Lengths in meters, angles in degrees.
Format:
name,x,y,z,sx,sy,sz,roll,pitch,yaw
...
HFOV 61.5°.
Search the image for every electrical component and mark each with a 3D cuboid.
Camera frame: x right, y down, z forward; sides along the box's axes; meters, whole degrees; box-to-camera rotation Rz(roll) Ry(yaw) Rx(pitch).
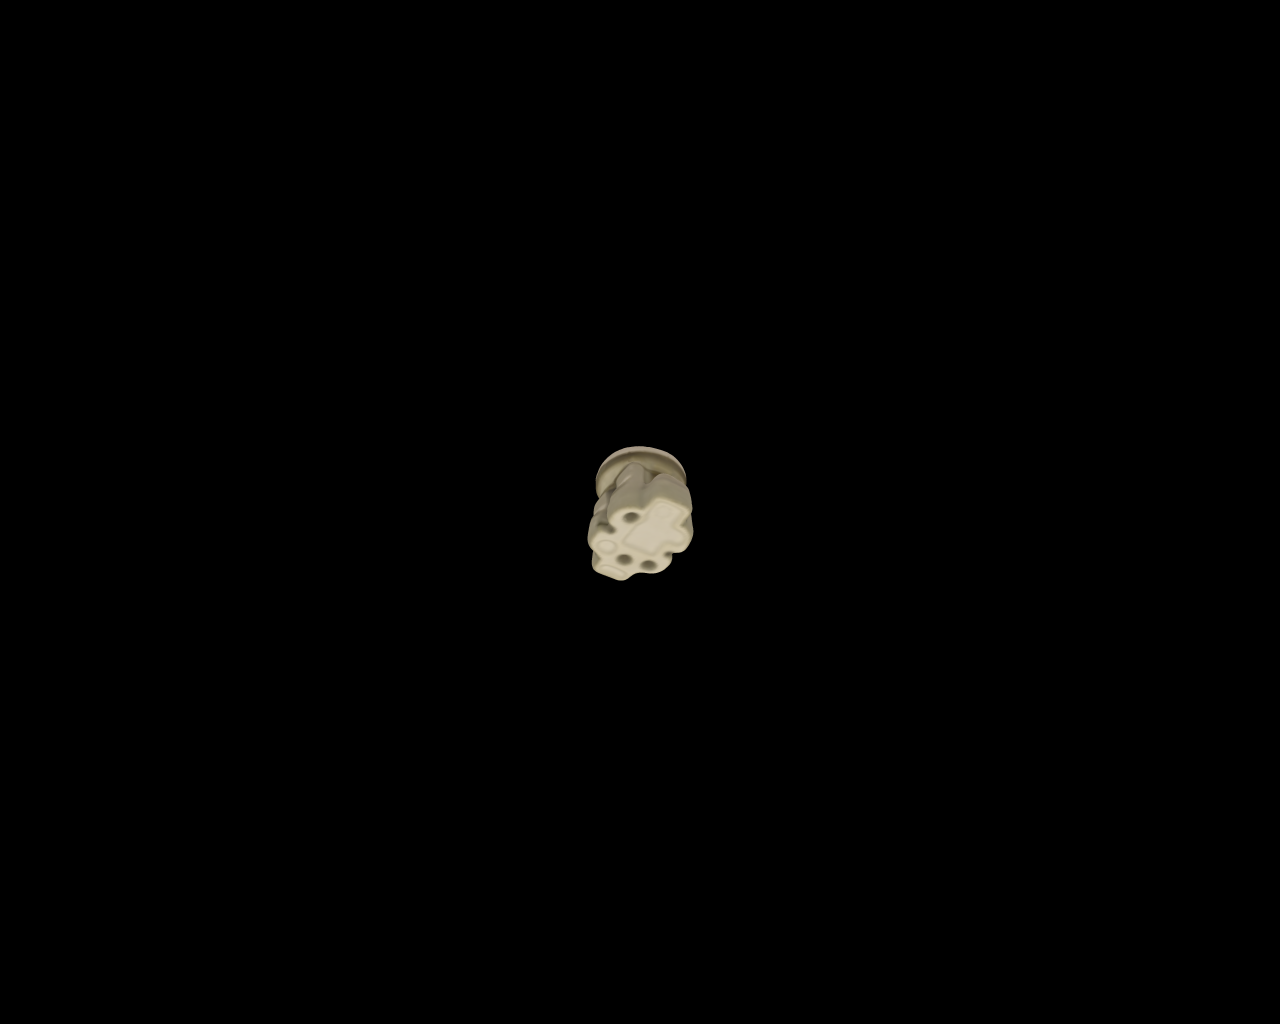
name,x,y,z,sx,sy,sz,roll,pitch,yaw
electrical component,0.001,-0.003,0.650,0.058,0.057,0.078,24,-50,-22
